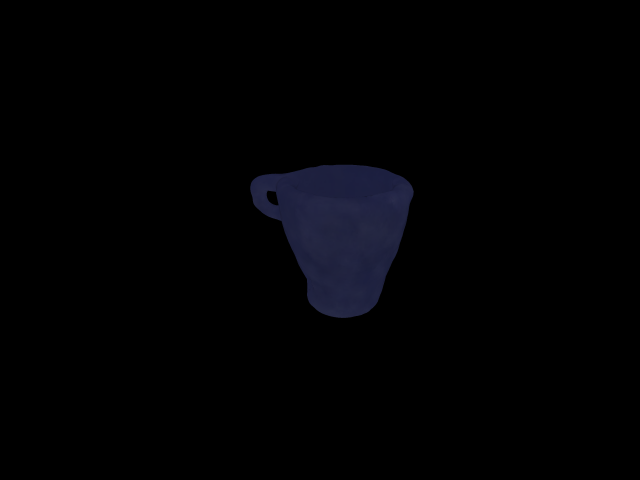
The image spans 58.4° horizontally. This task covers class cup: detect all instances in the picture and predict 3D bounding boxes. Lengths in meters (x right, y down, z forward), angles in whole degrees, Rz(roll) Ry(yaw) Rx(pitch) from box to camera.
[{"bbox_3d":[0.004,0.001,0.400,0.117,0.095,0.092,9,24,23],"label":"cup"}]
